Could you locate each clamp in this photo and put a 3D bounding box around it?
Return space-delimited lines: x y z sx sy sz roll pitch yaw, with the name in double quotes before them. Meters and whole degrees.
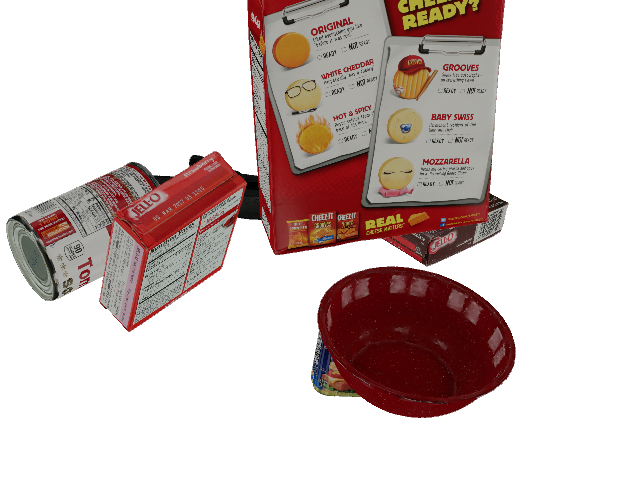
"clamp" -0.100 -0.047 1.028 0.172 0.039 0.120 15 28 35

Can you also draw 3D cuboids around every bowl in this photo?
"bowl" 0.073 0.092 0.866 0.162 0.055 0.162 7 35 -5

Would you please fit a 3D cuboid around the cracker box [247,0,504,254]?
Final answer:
"cracker box" 0.036 -0.106 0.736 0.164 0.214 0.072 -9 32 -12

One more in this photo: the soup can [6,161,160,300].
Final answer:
"soup can" -0.166 -0.007 0.776 0.102 0.068 0.069 -29 15 -30

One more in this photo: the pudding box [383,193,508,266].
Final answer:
"pudding box" 0.110 -0.025 1.029 0.113 0.039 0.090 -20 40 -37

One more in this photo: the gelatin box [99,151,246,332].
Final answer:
"gelatin box" -0.082 0.001 0.587 0.073 0.030 0.089 -36 -19 -34

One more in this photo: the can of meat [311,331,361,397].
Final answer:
"can of meat" 0.043 0.135 1.252 0.102 0.084 0.057 4 24 -13
